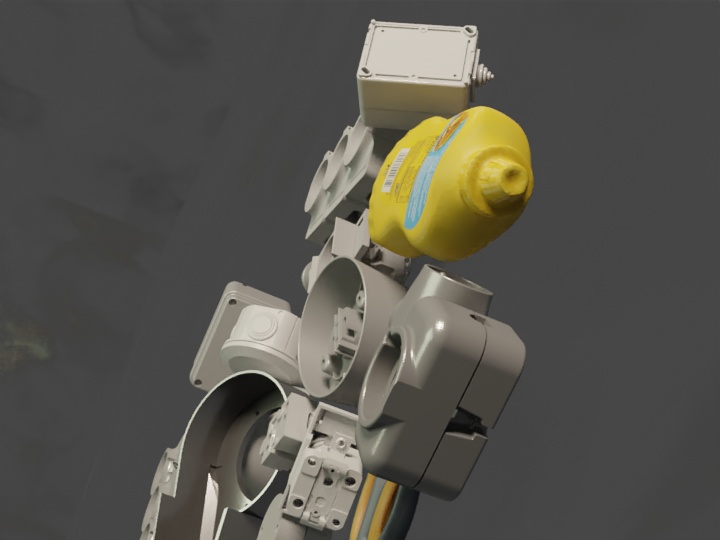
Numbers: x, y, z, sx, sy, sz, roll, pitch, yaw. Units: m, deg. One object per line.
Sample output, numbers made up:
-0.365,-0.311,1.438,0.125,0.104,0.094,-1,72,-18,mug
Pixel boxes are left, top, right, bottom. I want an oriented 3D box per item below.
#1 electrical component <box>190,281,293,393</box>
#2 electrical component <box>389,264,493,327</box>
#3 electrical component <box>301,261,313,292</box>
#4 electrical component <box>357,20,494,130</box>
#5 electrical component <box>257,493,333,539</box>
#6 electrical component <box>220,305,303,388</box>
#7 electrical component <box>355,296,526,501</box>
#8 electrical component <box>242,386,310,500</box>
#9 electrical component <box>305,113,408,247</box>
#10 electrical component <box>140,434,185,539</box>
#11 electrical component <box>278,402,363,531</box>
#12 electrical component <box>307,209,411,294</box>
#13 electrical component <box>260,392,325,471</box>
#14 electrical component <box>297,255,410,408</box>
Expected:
-0.124,0.079,1.133,0.057,0.078,0.113,-111,45,-75,electrical component
0.039,0.037,0.639,0.079,0.043,0.077,-132,64,-75,electrical component
-0.030,0.006,0.974,0.035,0.035,0.061,-71,16,-10,electrical component
0.050,-0.139,0.794,0.061,0.096,0.061,83,-165,-54,electrical component
-0.079,0.218,0.748,0.052,0.074,0.138,-126,59,-74,electrical component
-0.083,0.072,0.981,0.080,0.080,0.051,-45,21,58,electrical component
0.037,0.066,0.567,0.053,0.059,0.095,-115,48,-72,electrical component
-0.093,0.146,0.943,0.108,0.060,0.108,-158,90,-76,electrical component
0.008,-0.080,0.899,0.150,0.062,0.089,138,151,-61,electrical component
-0.195,0.263,1.152,0.150,0.062,0.089,-87,23,-53,electrical component
-0.022,0.133,0.701,0.064,0.042,0.081,-79,9,-77,electrical component
0.000,0.000,0.803,0.042,0.064,0.081,-85,21,-47,electrical component
-0.034,0.121,0.763,0.066,0.055,0.048,125,161,-44,electrical component
-0.003,0.045,0.745,0.099,0.064,0.099,-158,90,-76,electrical component
